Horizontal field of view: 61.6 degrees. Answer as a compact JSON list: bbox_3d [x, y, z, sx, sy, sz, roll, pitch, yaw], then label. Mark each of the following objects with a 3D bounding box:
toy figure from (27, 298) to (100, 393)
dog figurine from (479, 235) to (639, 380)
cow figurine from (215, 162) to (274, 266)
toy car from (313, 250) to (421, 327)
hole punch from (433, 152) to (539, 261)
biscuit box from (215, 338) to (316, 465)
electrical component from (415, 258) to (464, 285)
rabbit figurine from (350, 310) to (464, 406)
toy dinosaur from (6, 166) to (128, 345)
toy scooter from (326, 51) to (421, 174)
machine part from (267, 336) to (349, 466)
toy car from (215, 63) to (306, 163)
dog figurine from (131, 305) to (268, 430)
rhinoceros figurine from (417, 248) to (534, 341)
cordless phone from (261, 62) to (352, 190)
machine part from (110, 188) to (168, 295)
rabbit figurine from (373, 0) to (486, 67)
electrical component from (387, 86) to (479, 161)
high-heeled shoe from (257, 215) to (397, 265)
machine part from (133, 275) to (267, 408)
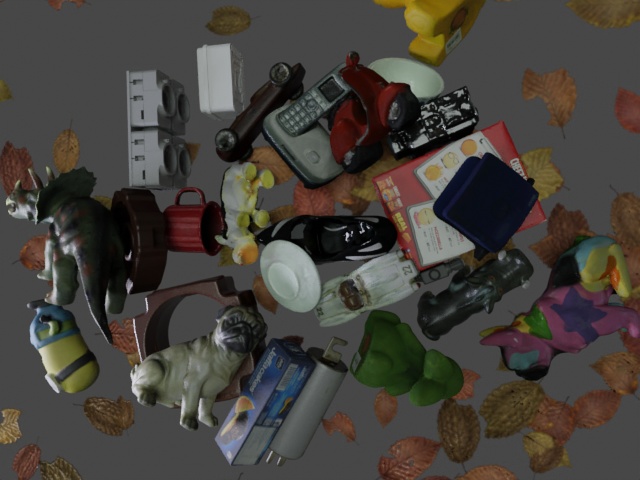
[{"bbox_3d":[-0.465,0.189,0.970,0.089,0.082,0.180,-22,84,13],"label":"toy figure"},{"bbox_3d":[0.340,0.103,0.794,0.219,0.108,0.191,-14,89,14],"label":"dog figurine"},{"bbox_3d":[-0.137,-0.044,0.902,0.098,0.068,0.167,8,89,45],"label":"cow figurine"},{"bbox_3d":[0.067,0.079,0.848,0.202,0.056,0.073,-28,81,35],"label":"toy car"},{"bbox_3d":[0.234,-0.051,0.751,0.116,0.092,0.142,34,93,3],"label":"hole punch"},{"bbox_3d":[-0.087,0.255,0.849,0.063,0.059,0.202,37,101,45],"label":"biscuit box"},{"bbox_3d":[0.180,0.052,0.845,0.094,0.063,0.021,-22,87,12],"label":"electrical component"},{"bbox_3d":[0.149,0.188,0.823,0.170,0.159,0.121,20,85,-5],"label":"rabbit figurine"},{"bbox_3d":[-0.381,-0.004,0.864,0.405,0.131,0.192,25,113,43],"label":"toy dinosaur"},{"bbox_3d":[0.059,-0.187,0.774,0.135,0.075,0.184,58,145,7],"label":"toy scooter"},{"bbox_3d":[-0.025,0.266,0.882,0.079,0.079,0.243,28,97,10],"label":"machine part"},{"bbox_3d":[-0.100,-0.212,0.886,0.053,0.089,0.202,42,98,13],"label":"toy car"},{"bbox_3d":[-0.189,0.170,0.829,0.172,0.121,0.190,24,81,7],"label":"dog figurine"},{"bbox_3d":[0.229,0.078,0.813,0.190,0.112,0.073,-36,82,18],"label":"rhinoceros figurine"},{"bbox_3d":[0.013,-0.183,0.869,0.184,0.088,0.146,-40,83,5],"label":"cordless phone"},{"bbox_3d":[-0.307,0.002,0.900,0.179,0.056,0.179,7,99,55],"label":"machine part"},{"bbox_3d":[0.157,-0.381,0.824,0.173,0.121,0.162,39,95,27],"label":"rabbit figurine"},{"bbox_3d":[0.169,-0.168,0.819,0.134,0.115,0.058,-24,82,11],"label":"electrical component"},{"bbox_3d":[-0.002,-0.003,0.837,0.249,0.145,0.086,-3,88,15],"label":"high-heeled shoe"},{"bbox_3d":[-0.199,0.169,0.913,0.202,0.087,0.201,-14,89,10],"label":"machine part"}]
